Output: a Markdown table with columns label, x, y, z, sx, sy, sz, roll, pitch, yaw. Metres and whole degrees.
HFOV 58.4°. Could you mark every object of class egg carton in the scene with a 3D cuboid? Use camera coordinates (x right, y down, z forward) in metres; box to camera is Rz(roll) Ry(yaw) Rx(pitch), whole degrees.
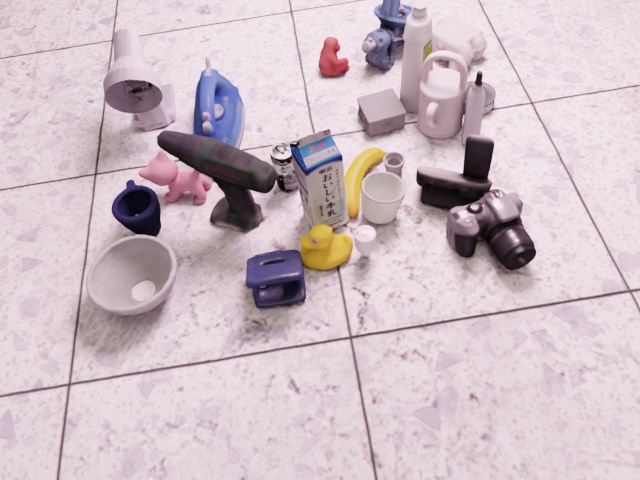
| label | x | y | z | sx | sy | sz | roll | pitch | yaw |
| --- | --- | --- | --- | --- | --- | --- | --- | --- | --- |
| egg carton | 0.324 | -0.480 | 1.391 | 0.107 | 0.069 | 0.150 | -38 | 60 | -19 |

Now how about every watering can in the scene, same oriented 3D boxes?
| label | x | y | z | sx | sy | sz | roll | pitch | yaw |
| --- | --- | --- | --- | --- | --- | --- | --- | --- | --- |
| watering can | 0.260 | -0.323 | 1.212 | 0.101 | 0.194 | 0.173 | 0 | 55 | 7 |

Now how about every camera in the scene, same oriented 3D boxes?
| label | x | y | z | sx | sy | sz | roll | pitch | yaw |
| --- | --- | --- | --- | --- | --- | --- | --- | --- | --- |
| camera | 0.322 | -0.015 | 1.048 | 0.143 | 0.101 | 0.136 | -18 | 55 | -6 |

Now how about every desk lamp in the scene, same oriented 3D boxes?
| label | x | y | z | sx | sy | sz | roll | pitch | yaw |
| --- | --- | --- | --- | --- | --- | --- | --- | --- | --- |
| desk lamp | -0.407 | -0.348 | 1.289 | 0.118 | 0.214 | 0.203 | -13 | 55 | -3 |

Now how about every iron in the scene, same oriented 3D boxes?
| label | x | y | z | sx | sy | sz | roll | pitch | yaw |
| --- | --- | --- | --- | --- | --- | --- | --- | --- | --- |
| iron | -0.236 | -0.275 | 1.264 | 0.118 | 0.142 | 0.258 | -7 | 55 | 2 |

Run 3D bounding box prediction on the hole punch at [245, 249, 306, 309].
| label | x | y | z | sx | sy | sz | roll | pitch | yaw |
| --- | --- | --- | --- | --- | --- | --- | --- | --- | --- |
| hole punch | -0.084 | 0.059 | 1.045 | 0.108 | 0.091 | 0.101 | -10 | 55 | -1 |

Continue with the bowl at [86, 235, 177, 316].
| label | x | y | z | sx | sy | sz | roll | pitch | yaw |
| --- | --- | --- | --- | --- | --- | --- | --- | --- | --- |
| bowl | -0.340 | 0.077 | 1.070 | 0.167 | 0.075 | 0.167 | -3 | 55 | 4 |

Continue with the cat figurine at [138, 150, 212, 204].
| label | x | y | z | sx | sy | sz | roll | pitch | yaw |
| --- | --- | --- | --- | --- | --- | --- | --- | --- | --- |
| cat figurine | -0.301 | -0.136 | 1.188 | 0.127 | 0.118 | 0.067 | 1 | 55 | 7 |

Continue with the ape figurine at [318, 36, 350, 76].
| label | x | y | z | sx | sy | sz | roll | pitch | yaw |
| --- | --- | --- | --- | --- | --- | --- | --- | --- | --- |
| ape figurine | 0.030 | -0.451 | 1.388 | 0.076 | 0.092 | 0.077 | -20 | 55 | -8 |

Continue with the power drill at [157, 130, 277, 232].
| label | x | y | z | sx | sy | sz | roll | pitch | yaw |
| --- | --- | --- | --- | --- | --- | --- | --- | --- | --- |
| power drill | -0.187 | -0.112 | 1.104 | 0.229 | 0.209 | 0.076 | 13 | 58 | 15 |

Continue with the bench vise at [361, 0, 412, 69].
| label | x | y | z | sx | sy | sz | roll | pitch | yaw |
| --- | --- | --- | --- | --- | --- | --- | --- | --- | --- |
| bench vise | 0.176 | -0.528 | 1.348 | 0.121 | 0.220 | 0.207 | 12 | 57 | 15 |

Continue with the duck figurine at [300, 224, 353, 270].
| label | x | y | z | sx | sy | sz | roll | pitch | yaw |
| --- | --- | --- | --- | --- | --- | --- | --- | --- | --- |
| duck figurine | 0.010 | 0.004 | 1.077 | 0.104 | 0.086 | 0.077 | -12 | 55 | -2 |

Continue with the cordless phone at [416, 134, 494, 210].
| label | x | y | z | sx | sy | sz | roll | pitch | yaw |
| --- | --- | --- | --- | --- | --- | --- | --- | --- | --- |
| cordless phone | 0.260 | -0.145 | 1.093 | 0.147 | 0.185 | 0.094 | 12 | 57 | 14 |

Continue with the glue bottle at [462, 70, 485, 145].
| label | x | y | z | sx | sy | sz | roll | pitch | yaw |
| --- | --- | --- | --- | --- | --- | --- | --- | --- | --- |
| glue bottle | 0.321 | -0.281 | 1.189 | 0.037 | 0.173 | 0.078 | 3 | 56 | 9 |

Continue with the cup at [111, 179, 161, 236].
| label | x | y | z | sx | sy | sz | roll | pitch | yaw |
| --- | --- | --- | --- | --- | --- | --- | --- | --- | --- |
| cup | -0.361 | -0.057 | 1.153 | 0.092 | 0.095 | 0.117 | -20 | 56 | -8 |
